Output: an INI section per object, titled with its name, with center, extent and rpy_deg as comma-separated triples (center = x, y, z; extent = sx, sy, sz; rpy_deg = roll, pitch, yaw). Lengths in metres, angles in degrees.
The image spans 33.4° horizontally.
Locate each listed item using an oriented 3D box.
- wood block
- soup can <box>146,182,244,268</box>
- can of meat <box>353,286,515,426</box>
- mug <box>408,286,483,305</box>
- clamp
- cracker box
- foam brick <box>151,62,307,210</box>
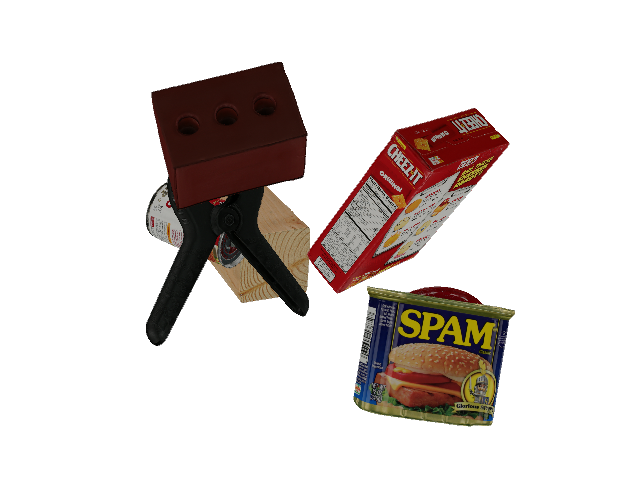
[wood block]
center = -0.095, -0.010, 1.361
extent = 0.090, 0.090, 0.206
rpy_deg = -8, 27, -23
[soup can]
center = -0.131, -0.018, 1.166
extent = 0.102, 0.068, 0.068
rpy_deg = 21, 9, 25
[can of meat]
center = 0.077, 0.081, 0.745
extent = 0.102, 0.084, 0.057
rpy_deg = 10, -1, -12
[mug]
center = 0.114, 0.096, 1.021
extent = 0.093, 0.081, 0.117
rpy_deg = 4, 37, 13
[clamp]
center = -0.082, -0.014, 0.967
extent = 0.164, 0.210, 0.036
rpy_deg = -1, 1, -35
[cracker box]
center = 0.098, -0.048, 1.240
extent = 0.163, 0.072, 0.214
rpy_deg = -22, -25, -47
[foam brick]
center = -0.052, -0.059, 0.607
extent = 0.078, 0.053, 0.051
rpy_deg = -16, -22, -9
